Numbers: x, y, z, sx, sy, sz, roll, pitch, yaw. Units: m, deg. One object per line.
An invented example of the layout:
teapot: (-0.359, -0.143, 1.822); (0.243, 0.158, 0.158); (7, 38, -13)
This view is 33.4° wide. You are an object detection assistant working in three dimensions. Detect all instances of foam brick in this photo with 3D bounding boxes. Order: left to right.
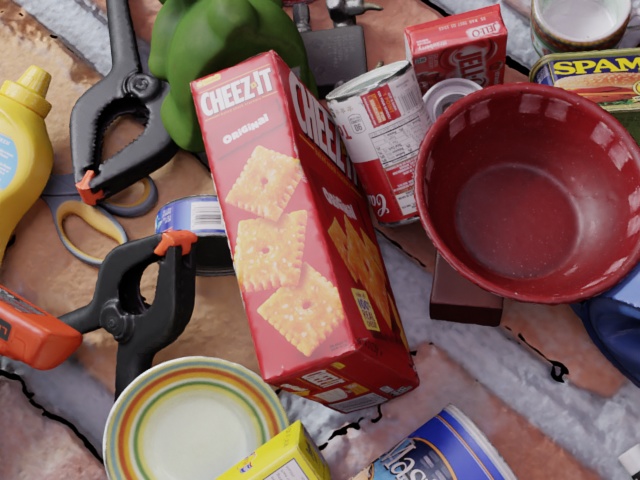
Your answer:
foam brick: (0.109, 0.019, 0.779); (0.053, 0.051, 0.078); (6, 71, 8)

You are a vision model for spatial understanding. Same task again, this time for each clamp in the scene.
clamp: (-0.147, 0.054, 0.767); (0.120, 0.039, 0.172); (33, 110, 16)
clamp: (-0.129, -0.117, 0.857); (0.165, 0.036, 0.210); (14, 65, 11)

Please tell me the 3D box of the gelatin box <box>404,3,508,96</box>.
gelatin box: (0.104, -0.137, 0.816); (0.073, 0.089, 0.030); (-13, 69, 1)

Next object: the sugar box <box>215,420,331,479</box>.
sugar box: (-0.075, 0.191, 0.702); (0.176, 0.093, 0.048); (-33, 90, 0)

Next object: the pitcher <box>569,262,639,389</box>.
pitcher: (0.292, -0.003, 0.733); (0.149, 0.145, 0.242); (43, 75, -3)

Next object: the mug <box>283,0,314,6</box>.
mug: (-0.033, -0.244, 0.874); (0.093, 0.081, 0.117); (27, 75, 14)

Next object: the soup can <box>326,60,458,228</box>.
soup can: (0.054, -0.069, 0.765); (0.068, 0.068, 0.102); (-25, 104, -3)

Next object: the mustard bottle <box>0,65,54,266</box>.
mustard bottle: (-0.262, -0.049, 0.827); (0.096, 0.058, 0.191); (25, 84, 23)

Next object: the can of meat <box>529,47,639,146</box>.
can of meat: (0.210, -0.095, 0.787); (0.102, 0.057, 0.084); (-3, 37, 5)

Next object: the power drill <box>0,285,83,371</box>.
power drill: (-0.243, 0.133, 0.750); (0.185, 0.057, 0.187); (28, 91, 19)

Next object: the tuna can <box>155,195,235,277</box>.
tuna can: (-0.080, -0.002, 0.790); (0.086, 0.086, 0.034); (-3, 68, 5)

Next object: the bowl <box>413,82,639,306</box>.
bowl: (0.139, -0.024, 0.720); (0.162, 0.055, 0.162); (1, 67, -3)

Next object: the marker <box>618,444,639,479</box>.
marker: (0.245, 0.193, 0.718); (0.020, 0.020, 0.121); (-32, 70, -6)

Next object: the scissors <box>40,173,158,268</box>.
scissors: (-0.212, -0.058, 0.862); (0.096, 0.016, 0.202); (-43, 71, -11)

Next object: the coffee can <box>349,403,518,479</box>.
coffee can: (0.060, 0.189, 0.695); (0.140, 0.103, 0.103); (-35, 70, -7)

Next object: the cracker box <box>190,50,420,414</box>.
cracker box: (-0.005, 0.001, 0.733); (0.072, 0.164, 0.214); (-20, 69, 14)
